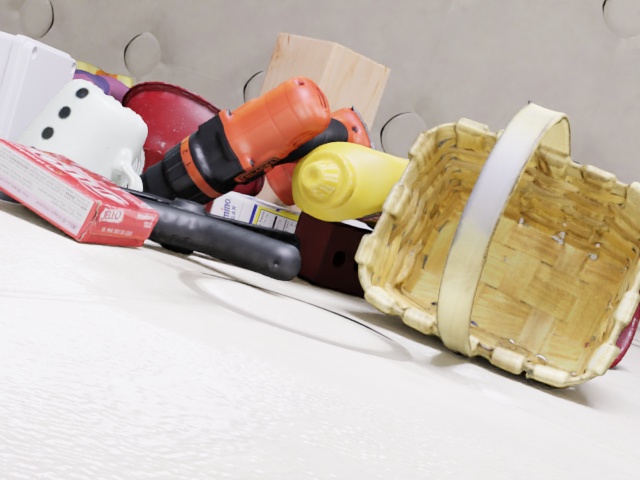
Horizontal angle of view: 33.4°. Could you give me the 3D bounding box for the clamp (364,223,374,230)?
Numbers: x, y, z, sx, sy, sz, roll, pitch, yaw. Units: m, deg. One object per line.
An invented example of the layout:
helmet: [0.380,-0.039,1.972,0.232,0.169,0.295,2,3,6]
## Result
clamp: [0.077,-0.019,0.989,0.164,0.036,0.210,11,8,-36]

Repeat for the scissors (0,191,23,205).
scissors: [-0.238,-0.053,0.783,0.096,0.016,0.202,24,3,-13]

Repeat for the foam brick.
foam brick: [0.019,0.014,0.864,0.078,0.053,0.051,15,5,-36]

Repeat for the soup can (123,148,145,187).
soup can: [-0.207,-0.080,0.973,0.068,0.068,0.102,17,5,-31]

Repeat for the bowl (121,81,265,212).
bowl: [-0.135,-0.074,1.024,0.162,0.055,0.162,22,-32,15]

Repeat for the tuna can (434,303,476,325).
tuna can: [0.098,0.048,0.900,0.086,0.034,0.086,19,4,-1]

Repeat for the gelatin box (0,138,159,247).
gelatin box: [-0.156,-0.029,0.672,0.089,0.030,0.073,30,6,20]

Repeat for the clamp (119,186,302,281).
clamp: [-0.087,-0.007,0.730,0.171,0.039,0.120,13,-1,-11]

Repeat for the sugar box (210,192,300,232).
sugar box: [-0.006,0.002,0.974,0.176,0.048,0.093,16,2,21]

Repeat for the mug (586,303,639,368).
mug: [0.248,0.071,1.001,0.082,0.093,0.117,16,-29,36]

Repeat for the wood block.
wood block: [-0.017,-0.096,1.096,0.090,0.206,0.091,16,4,-44]

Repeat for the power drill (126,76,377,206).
power drill: [-0.047,-0.063,0.861,0.185,0.057,0.187,-27,-8,22]

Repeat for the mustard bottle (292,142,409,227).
mustard bottle: [0.033,-0.041,0.817,0.096,0.058,0.191,1,-2,24]
